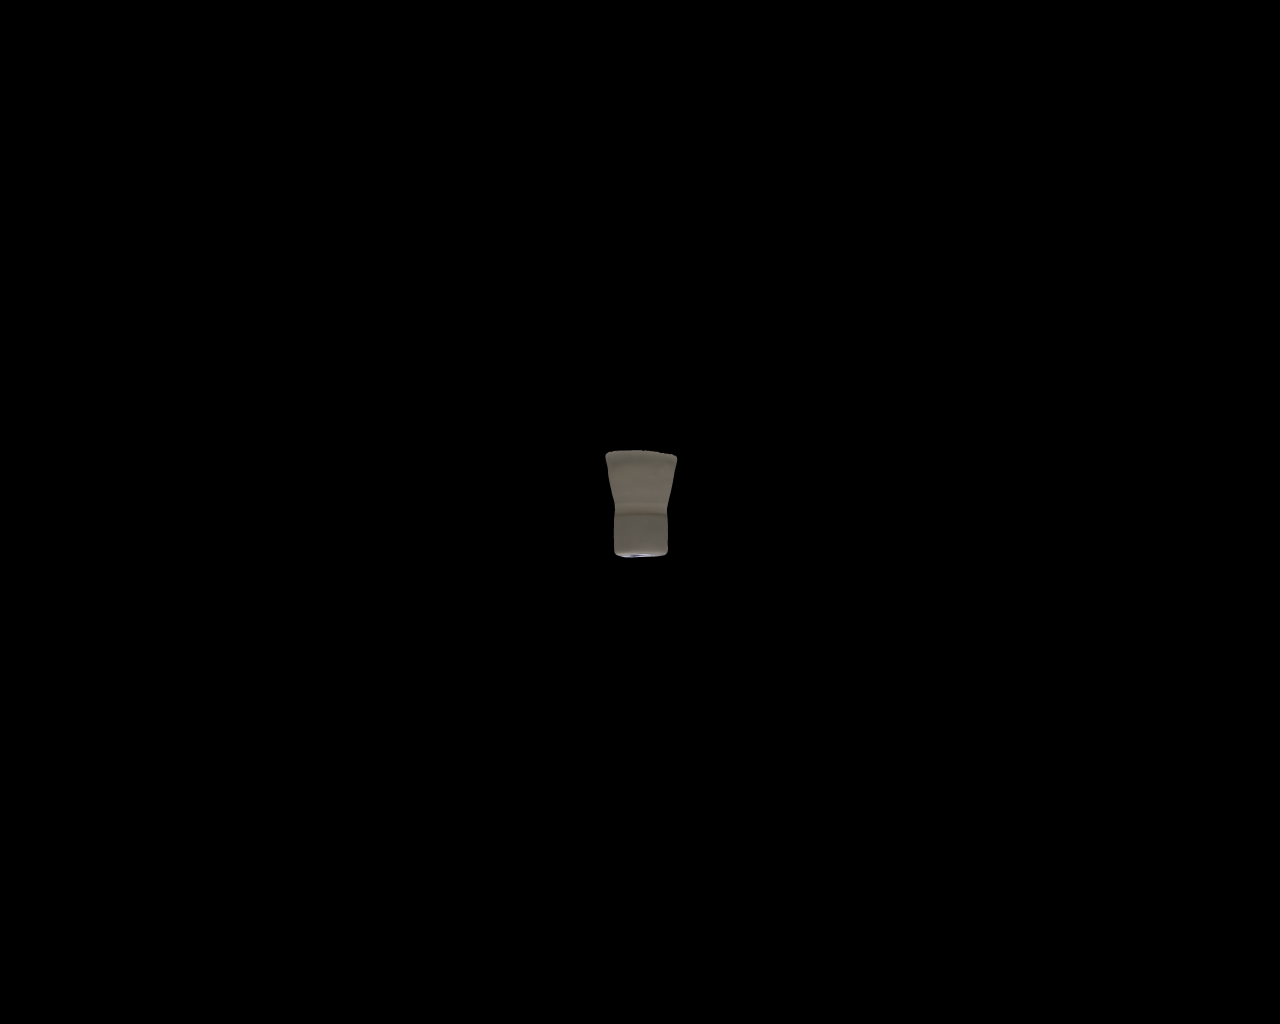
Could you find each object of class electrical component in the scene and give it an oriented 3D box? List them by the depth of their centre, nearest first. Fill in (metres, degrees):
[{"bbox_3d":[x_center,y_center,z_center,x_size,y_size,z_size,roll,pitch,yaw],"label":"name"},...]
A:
[{"bbox_3d":[0.001,-0.003,0.650,0.044,0.065,0.044,0,-6,0],"label":"electrical component"}]
